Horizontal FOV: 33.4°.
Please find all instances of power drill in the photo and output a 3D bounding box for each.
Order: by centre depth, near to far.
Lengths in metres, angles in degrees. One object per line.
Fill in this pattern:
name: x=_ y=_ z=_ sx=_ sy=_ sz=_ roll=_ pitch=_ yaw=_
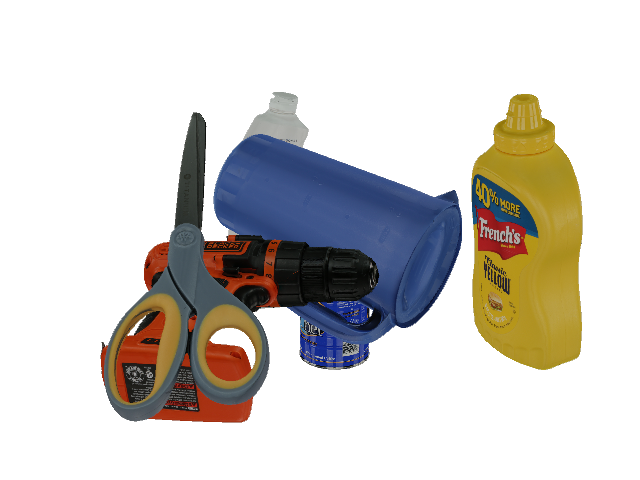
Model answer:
power drill: x=-0.061 y=0.056 z=0.765 sx=0.184 sy=0.057 sz=0.187 roll=-1 pitch=25 yaw=14

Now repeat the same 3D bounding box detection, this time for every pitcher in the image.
pitcher: x=0.008 y=-0.010 z=1.082 sx=0.243 sy=0.145 sz=0.149 roll=25 pitch=27 yaw=25

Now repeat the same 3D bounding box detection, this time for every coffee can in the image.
coffee can: x=0.020 y=0.098 z=1.522 sx=0.103 sy=0.140 sz=0.103 roll=0 pitch=22 yaw=0

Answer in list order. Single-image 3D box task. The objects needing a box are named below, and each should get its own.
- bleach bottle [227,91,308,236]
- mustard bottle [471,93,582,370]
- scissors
bleach bottle: x=-0.052 y=-0.047 z=1.248 sx=0.102 sy=0.251 sz=0.068 roll=-2 pitch=21 yaw=-31
mustard bottle: x=0.144 y=-0.010 z=0.753 sx=0.058 sy=0.192 sz=0.096 roll=-16 pitch=29 yaw=-20
scissors: x=-0.059 y=0.011 z=0.596 sx=0.096 sy=0.201 sz=0.016 roll=11 pitch=-32 yaw=12
